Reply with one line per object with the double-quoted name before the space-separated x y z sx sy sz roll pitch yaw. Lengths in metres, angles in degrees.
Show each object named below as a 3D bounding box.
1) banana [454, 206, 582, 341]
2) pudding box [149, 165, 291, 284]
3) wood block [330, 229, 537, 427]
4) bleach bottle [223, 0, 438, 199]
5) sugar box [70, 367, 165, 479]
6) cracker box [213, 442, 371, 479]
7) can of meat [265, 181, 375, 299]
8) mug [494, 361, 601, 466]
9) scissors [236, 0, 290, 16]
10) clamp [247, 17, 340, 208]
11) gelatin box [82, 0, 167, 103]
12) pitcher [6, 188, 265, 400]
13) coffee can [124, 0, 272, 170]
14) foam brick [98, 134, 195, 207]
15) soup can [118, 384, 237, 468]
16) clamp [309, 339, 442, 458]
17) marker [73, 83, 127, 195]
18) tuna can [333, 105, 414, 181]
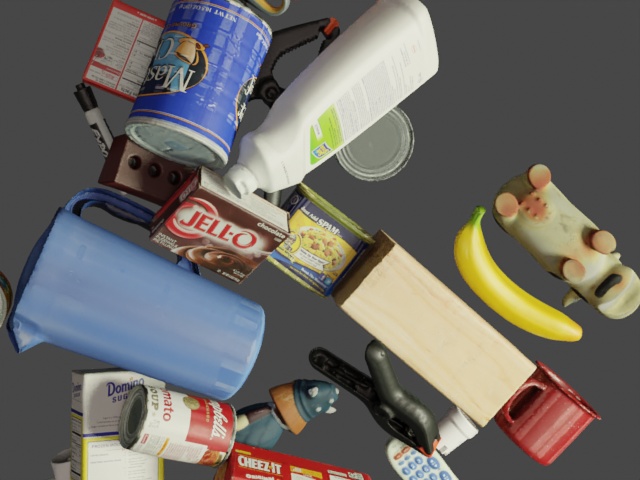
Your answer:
"banana" 0.204 0.051 1.166 0.197 0.070 0.037 47 47 -18
"pudding box" -0.099 -0.014 1.060 0.113 0.039 0.090 26 129 -29
"wood block" 0.117 0.093 1.143 0.206 0.091 0.090 41 93 -13
"bleach bottle" 0.005 -0.133 1.040 0.250 0.068 0.102 -41 141 -17
"sugar box" -0.212 0.222 1.116 0.093 0.048 0.176 2 88 -32
"cracker box" -0.053 0.331 1.143 0.164 0.072 0.214 16 114 -14
"can of meat" -0.007 0.001 1.126 0.102 0.057 0.084 37 95 -12
"mug" 0.241 0.189 1.175 0.081 0.093 0.117 -49 132 7
"scissors" -0.124 -0.271 1.076 0.202 0.016 0.096 31 123 6
"clamp" -0.061 -0.152 1.100 0.164 0.036 0.210 34 91 -6
"gelatin box" -0.190 -0.187 1.076 0.073 0.030 0.089 22 91 -12
"pitcher" -0.180 0.062 1.084 0.242 0.145 0.149 24 109 -15
"coffee can" -0.116 -0.151 1.024 0.102 0.103 0.140 21 76 -12
"foam brick" -0.174 -0.069 1.077 0.078 0.051 0.053 21 82 -26
"soup can" -0.145 0.189 1.086 0.102 0.069 0.068 18 97 -26
"clamp" 0.064 0.169 1.154 0.039 0.120 0.171 -47 116 -25
"marker" -0.220 -0.104 1.094 0.020 0.020 0.121 -24 102 -4
"tuna can" 0.054 -0.106 1.127 0.086 0.034 0.086 -1 100 -8
